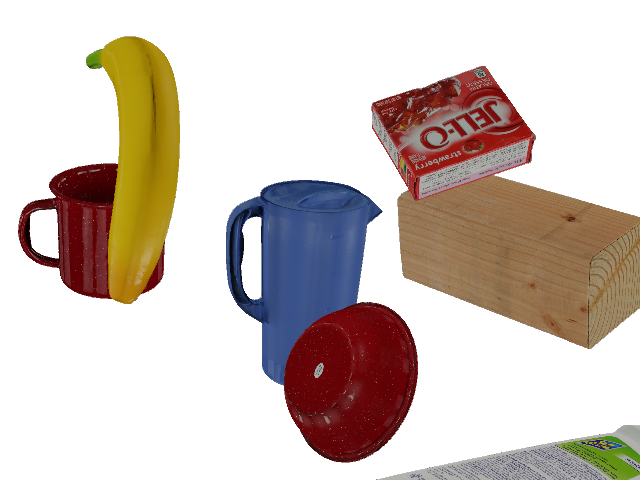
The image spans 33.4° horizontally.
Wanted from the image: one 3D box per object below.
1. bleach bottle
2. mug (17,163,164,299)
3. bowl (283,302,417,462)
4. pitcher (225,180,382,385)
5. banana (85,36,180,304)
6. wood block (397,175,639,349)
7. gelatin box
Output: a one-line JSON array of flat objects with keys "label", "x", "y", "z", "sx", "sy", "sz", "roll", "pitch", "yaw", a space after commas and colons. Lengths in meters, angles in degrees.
[{"label": "bleach bottle", "x": 0.153, "y": 0.157, "z": 0.624, "sx": 0.250, "sy": 0.068, "sz": 0.103, "roll": -8, "pitch": 20, "yaw": -24}, {"label": "mug", "x": -0.174, "y": -0.006, "z": 0.828, "sx": 0.117, "sy": 0.081, "sz": 0.093, "roll": -3, "pitch": 24, "yaw": -17}, {"label": "bowl", "x": 0.015, "y": 0.131, "z": 1.036, "sx": 0.162, "sy": 0.162, "sz": 0.055, "roll": 0, "pitch": -18, "yaw": 46}, {"label": "pitcher", "x": -0.023, "y": 0.054, "z": 1.303, "sx": 0.149, "sy": 0.243, "sz": 0.144, "roll": 14, "pitch": 21, "yaw": 26}, {"label": "banana", "x": -0.109, "y": -0.059, "z": 0.643, "sx": 0.037, "sy": 0.198, "sz": 0.070, "roll": 11, "pitch": -40, "yaw": -29}, {"label": "wood block", "x": 0.177, "y": 0.008, "z": 0.962, "sx": 0.090, "sy": 0.090, "sz": 0.206, "roll": -29, "pitch": 35, "yaw": -36}, {"label": "gelatin box", "x": 0.089, "y": -0.074, "z": 0.720, "sx": 0.089, "sy": 0.073, "sz": 0.030, "roll": -19, "pitch": -35, "yaw": -10}]
